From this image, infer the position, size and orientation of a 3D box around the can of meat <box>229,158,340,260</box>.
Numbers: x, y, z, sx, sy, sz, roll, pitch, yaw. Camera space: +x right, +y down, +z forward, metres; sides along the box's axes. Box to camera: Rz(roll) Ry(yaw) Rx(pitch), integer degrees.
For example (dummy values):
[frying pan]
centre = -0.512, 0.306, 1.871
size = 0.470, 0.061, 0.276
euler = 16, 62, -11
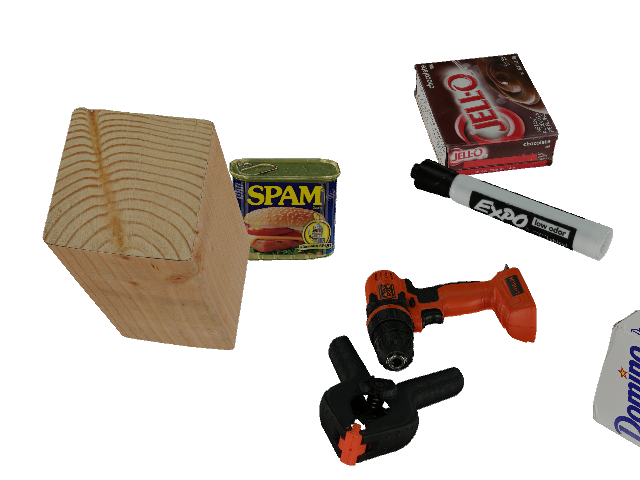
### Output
[can of meat]
centre = -0.034, -0.029, 0.998
size = 0.102, 0.084, 0.057
euler = 0, 21, -6

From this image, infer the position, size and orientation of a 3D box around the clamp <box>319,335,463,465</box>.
[clamp]
centre = 0.038, 0.126, 0.873
size = 0.120, 0.039, 0.171
euler = 12, 18, 23

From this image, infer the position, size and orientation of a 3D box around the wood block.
[wood block]
centre = -0.107, 0.001, 0.717
size = 0.090, 0.091, 0.206
euler = 7, -19, 5

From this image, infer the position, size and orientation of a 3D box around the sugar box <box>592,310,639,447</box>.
[sugar box]
centre = 0.291, 0.132, 0.788
size = 0.176, 0.093, 0.048
euler = 27, 35, 36

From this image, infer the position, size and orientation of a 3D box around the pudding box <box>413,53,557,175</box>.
[pudding box]
centre = 0.130, -0.103, 0.865
size = 0.090, 0.039, 0.113
euler = -7, 43, -7

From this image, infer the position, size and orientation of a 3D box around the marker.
[marker]
centre = 0.104, -0.020, 0.599
size = 0.121, 0.020, 0.020
euler = 24, 12, 28

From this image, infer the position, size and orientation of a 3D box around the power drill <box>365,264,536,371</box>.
[power drill]
centre = 0.145, 0.085, 1.208
size = 0.187, 0.057, 0.184
euler = -3, 27, -1
